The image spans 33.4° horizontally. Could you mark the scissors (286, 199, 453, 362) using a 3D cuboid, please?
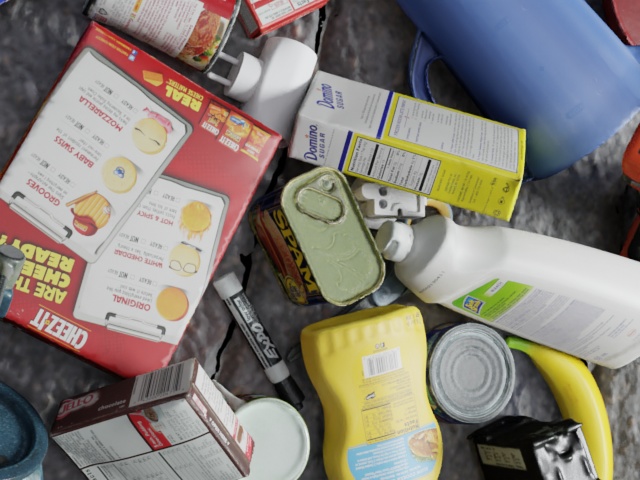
[{"bbox_3d":[0.049,0.025,0.880,0.201,0.016,0.096,-16,90,-24],"label":"scissors"}]

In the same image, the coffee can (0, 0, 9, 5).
[{"bbox_3d":[-0.234,-0.217,0.743,0.140,0.103,0.103,-36,98,-22],"label":"coffee can"}]

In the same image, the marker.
[{"bbox_3d":[-0.046,0.081,0.832,0.020,0.020,0.121,-32,96,-23],"label":"marker"}]

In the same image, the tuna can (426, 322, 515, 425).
[{"bbox_3d":[0.119,0.111,0.890,0.086,0.034,0.086,3,82,-23],"label":"tuna can"}]

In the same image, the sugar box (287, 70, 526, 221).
[{"bbox_3d":[0.070,-0.075,0.831,0.176,0.093,0.048,15,121,4],"label":"sugar box"}]

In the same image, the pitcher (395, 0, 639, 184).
[{"bbox_3d":[0.147,-0.171,0.891,0.243,0.145,0.149,48,50,-7],"label":"pitcher"}]

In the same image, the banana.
[{"bbox_3d":[0.218,0.167,0.926,0.069,0.037,0.198,-18,89,-1],"label":"banana"}]

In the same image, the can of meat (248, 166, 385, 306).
[{"bbox_3d":[-0.005,0.001,0.823,0.057,0.084,0.102,-27,95,-23],"label":"can of meat"}]

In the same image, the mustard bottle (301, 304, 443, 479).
[{"bbox_3d":[0.047,0.152,0.835,0.096,0.058,0.191,-13,95,-25],"label":"mustard bottle"}]

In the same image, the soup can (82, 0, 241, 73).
[{"bbox_3d":[-0.119,-0.178,0.805,0.102,0.069,0.068,24,75,-18],"label":"soup can"}]

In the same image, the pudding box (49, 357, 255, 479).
[{"bbox_3d":[-0.115,0.138,0.739,0.090,0.114,0.039,60,22,-32],"label":"pudding box"}]

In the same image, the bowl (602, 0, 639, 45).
[{"bbox_3d":[0.321,-0.222,1.000,0.161,0.055,0.162,3,83,-22],"label":"bowl"}]

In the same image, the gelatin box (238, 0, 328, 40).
[{"bbox_3d":[-0.043,-0.217,0.862,0.073,0.030,0.089,-31,95,-24],"label":"gelatin box"}]

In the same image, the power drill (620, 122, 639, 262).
[{"bbox_3d":[0.308,-0.062,0.917,0.057,0.187,0.184,22,72,25],"label":"power drill"}]

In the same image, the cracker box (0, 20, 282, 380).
[{"bbox_3d":[-0.149,-0.022,0.773,0.164,0.072,0.213,30,74,-16],"label":"cracker box"}]

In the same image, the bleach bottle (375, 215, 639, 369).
[{"bbox_3d":[0.163,0.031,0.865,0.250,0.103,0.068,19,44,-21],"label":"bleach bottle"}]
